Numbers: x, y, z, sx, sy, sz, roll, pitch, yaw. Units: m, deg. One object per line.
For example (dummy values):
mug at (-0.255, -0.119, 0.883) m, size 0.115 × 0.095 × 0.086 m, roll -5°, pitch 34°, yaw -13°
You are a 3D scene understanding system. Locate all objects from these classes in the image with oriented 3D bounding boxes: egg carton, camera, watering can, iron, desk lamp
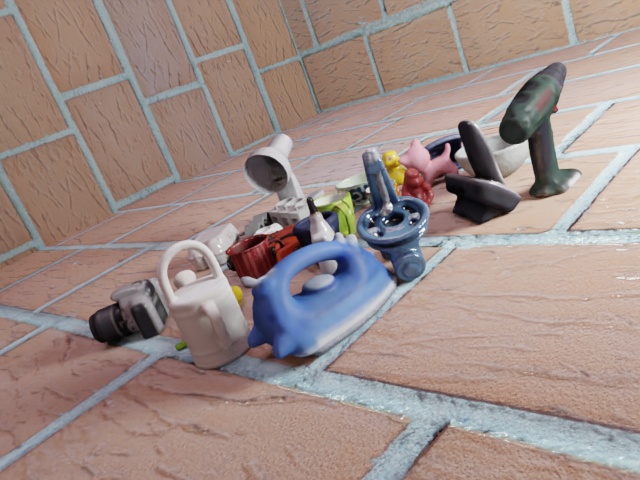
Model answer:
egg carton at (-0.260, 0.015, 1.418) m, size 0.107 × 0.069 × 0.150 m, roll -16°, pitch 18°, yaw 15°
camera at (-0.380, 0.137, 1.135) m, size 0.137 × 0.101 × 0.143 m, roll -21°, pitch 17°, yaw -1°
watering can at (-0.190, 0.092, 0.892) m, size 0.172 × 0.194 × 0.101 m, roll -3°, pitch 25°, yaw 45°
iron at (0.003, 0.064, 0.845) m, size 0.259 × 0.141 × 0.118 m, roll -31°, pitch 20°, yaw -29°
desk lamp at (-0.098, -0.170, 1.545) m, size 0.117 × 0.214 × 0.203 m, roll -12°, pitch 19°, yaw 26°

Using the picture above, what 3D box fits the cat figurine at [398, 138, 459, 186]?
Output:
cat figurine at (0.252, -0.186, 1.349) m, size 0.127 × 0.118 × 0.067 m, roll -17°, pitch 18°, yaw 13°

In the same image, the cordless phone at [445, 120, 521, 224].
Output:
cordless phone at (0.281, -0.136, 1.052) m, size 0.094 × 0.185 × 0.147 m, roll -25°, pitch 18°, yaw -13°

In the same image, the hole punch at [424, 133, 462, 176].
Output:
hole punch at (0.302, -0.216, 1.427) m, size 0.108 × 0.091 × 0.101 m, roll -21°, pitch 17°, yaw -1°

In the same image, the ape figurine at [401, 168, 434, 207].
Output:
ape figurine at (0.201, -0.107, 1.215) m, size 0.078 × 0.092 × 0.076 m, roll -26°, pitch 18°, yaw -17°

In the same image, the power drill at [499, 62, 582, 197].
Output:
power drill at (0.410, -0.197, 1.046) m, size 0.075 × 0.209 × 0.230 m, roll -2°, pitch 26°, yaw 47°

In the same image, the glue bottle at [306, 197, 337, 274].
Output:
glue bottle at (0.010, 0.009, 0.947) m, size 0.037 × 0.173 × 0.078 m, roll -16°, pitch 18°, yaw 15°

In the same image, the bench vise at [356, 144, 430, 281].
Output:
bench vise at (0.100, -0.056, 0.959) m, size 0.121 × 0.220 × 0.207 m, roll -25°, pitch 18°, yaw -13°

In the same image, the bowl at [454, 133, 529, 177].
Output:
bowl at (0.382, -0.176, 1.243) m, size 0.167 × 0.075 × 0.167 m, roll -19°, pitch 17°, yaw 6°

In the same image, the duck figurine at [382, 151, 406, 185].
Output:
duck figurine at (0.187, -0.191, 1.495) m, size 0.078 × 0.086 × 0.104 m, roll -29°, pitch 19°, yaw -24°

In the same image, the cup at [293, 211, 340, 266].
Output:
cup at (0.010, 0.004, 1.096) m, size 0.092 × 0.095 × 0.117 m, roll -27°, pitch 18°, yaw -20°
